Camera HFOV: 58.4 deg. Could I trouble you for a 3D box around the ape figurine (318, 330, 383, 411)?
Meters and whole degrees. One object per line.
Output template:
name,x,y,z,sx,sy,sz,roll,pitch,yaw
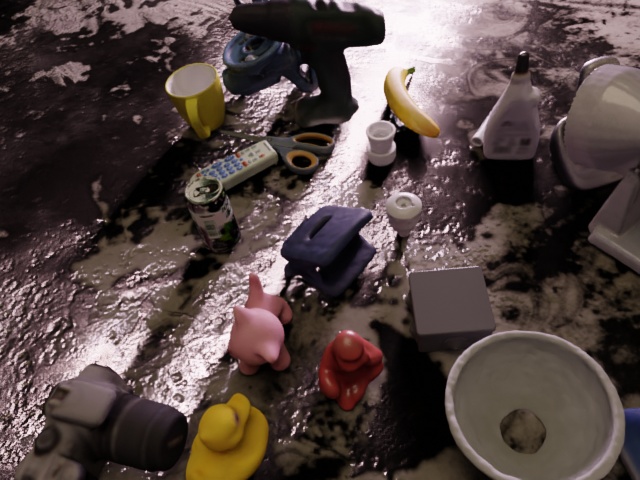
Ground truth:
ape figurine,0.032,0.133,0.631,0.078,0.092,0.076,-14,50,-3

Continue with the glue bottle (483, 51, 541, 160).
glue bottle,0.275,-0.186,0.802,0.078,0.173,0.037,3,52,11

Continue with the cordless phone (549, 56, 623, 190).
cordless phone,0.389,-0.165,0.760,0.147,0.185,0.094,-22,51,-9

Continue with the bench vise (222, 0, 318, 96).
bench vise,-0.080,-0.356,0.962,0.207,0.220,0.121,-22,51,-9

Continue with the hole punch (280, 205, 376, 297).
hole punch,0.007,0.003,0.741,0.100,0.091,0.109,28,60,27

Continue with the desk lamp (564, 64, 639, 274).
desk lamp,0.388,-0.081,0.673,0.118,0.214,0.202,-35,54,-19

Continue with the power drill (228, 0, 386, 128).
power drill,-0.010,-0.283,0.900,0.229,0.209,0.075,-9,50,2

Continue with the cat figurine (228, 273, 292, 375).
cat figurine,-0.072,0.098,0.658,0.067,0.118,0.127,-7,50,3

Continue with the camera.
camera,-0.221,0.209,0.601,0.136,0.101,0.143,9,53,15

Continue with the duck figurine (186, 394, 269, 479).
duck figurine,-0.102,0.207,0.594,0.077,0.086,0.105,24,58,25

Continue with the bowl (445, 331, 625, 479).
bowl,0.208,0.180,0.577,0.167,0.075,0.167,-4,51,5

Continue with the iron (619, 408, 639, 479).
iron,0.369,0.216,0.481,0.119,0.142,0.257,-34,54,-18
